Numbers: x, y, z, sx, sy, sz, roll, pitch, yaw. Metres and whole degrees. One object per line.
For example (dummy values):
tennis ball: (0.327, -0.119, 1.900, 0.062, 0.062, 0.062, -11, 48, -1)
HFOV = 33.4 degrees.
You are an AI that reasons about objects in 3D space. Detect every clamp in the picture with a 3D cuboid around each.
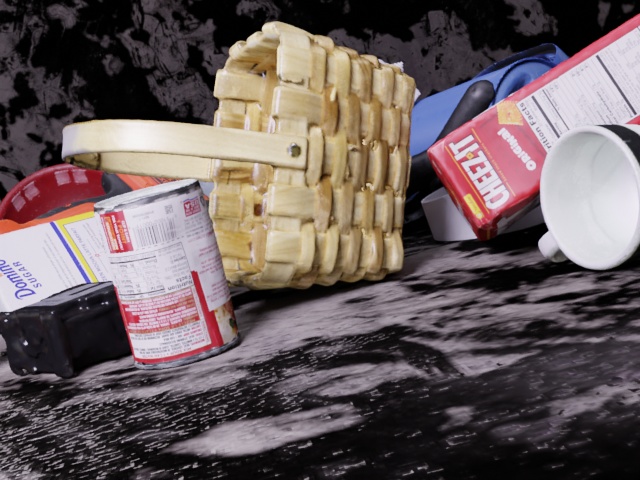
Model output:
clamp: (0.105, -0.065, 0.944, 0.171, 0.120, 0.039, -34, 43, -3)

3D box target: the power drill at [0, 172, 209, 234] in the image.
power drill: (-0.171, 0.005, 0.908, 0.187, 0.057, 0.185, -28, 52, -34)

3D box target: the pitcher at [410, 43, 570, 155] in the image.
pitcher: (0.157, -0.110, 1.124, 0.149, 0.145, 0.243, -17, 5, -33)

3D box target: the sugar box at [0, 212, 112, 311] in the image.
sugar box: (-0.165, 0.023, 0.814, 0.175, 0.048, 0.093, -18, 53, -29)

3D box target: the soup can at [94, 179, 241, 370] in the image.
soup can: (-0.093, 0.020, 0.651, 0.068, 0.102, 0.068, -13, 10, 2)

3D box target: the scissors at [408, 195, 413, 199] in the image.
scissors: (0.092, -0.054, 1.001, 0.202, 0.016, 0.096, -36, 1, 43)

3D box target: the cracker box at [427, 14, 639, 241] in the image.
cracker box: (0.187, -0.083, 0.752, 0.214, 0.072, 0.164, -33, -8, 6)

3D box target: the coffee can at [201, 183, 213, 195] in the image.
coffee can: (-0.128, -0.033, 1.144, 0.102, 0.103, 0.140, -15, 7, -21)

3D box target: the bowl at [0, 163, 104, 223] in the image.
bowl: (-0.273, -0.007, 1.176, 0.162, 0.162, 0.055, -14, -33, -11)
